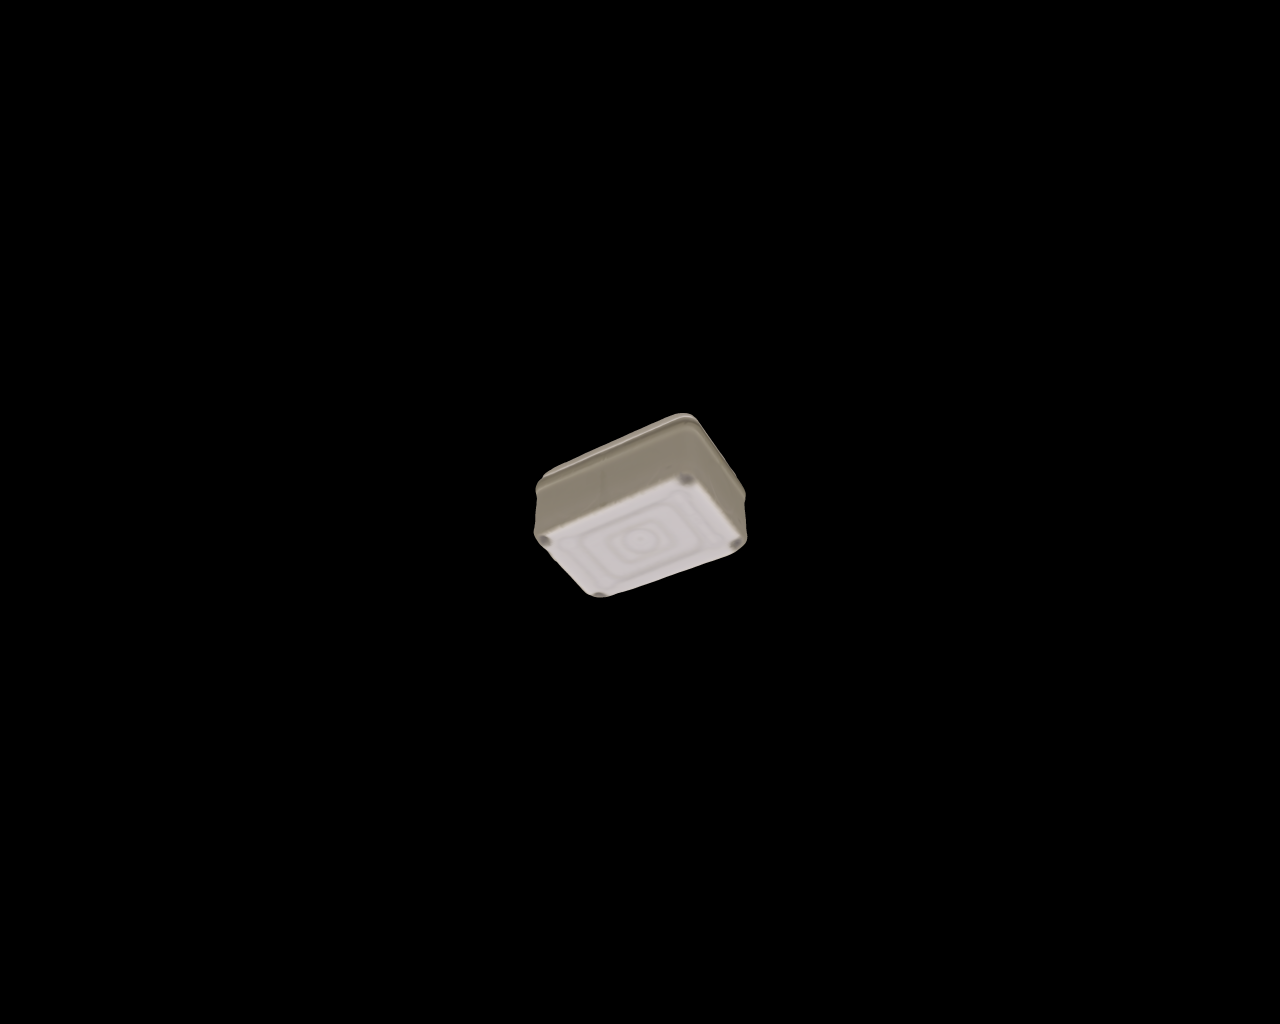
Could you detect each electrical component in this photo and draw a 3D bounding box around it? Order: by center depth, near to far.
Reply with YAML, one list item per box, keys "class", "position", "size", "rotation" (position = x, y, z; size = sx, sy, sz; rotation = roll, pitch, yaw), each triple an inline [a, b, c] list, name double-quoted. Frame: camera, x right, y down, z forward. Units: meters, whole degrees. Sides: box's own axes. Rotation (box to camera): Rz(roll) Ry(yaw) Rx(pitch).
- class: "electrical component"
  position: [0.001, -0.003, 0.650]
  size: [0.113, 0.057, 0.078]
  rotation: [-22, -49, 21]
